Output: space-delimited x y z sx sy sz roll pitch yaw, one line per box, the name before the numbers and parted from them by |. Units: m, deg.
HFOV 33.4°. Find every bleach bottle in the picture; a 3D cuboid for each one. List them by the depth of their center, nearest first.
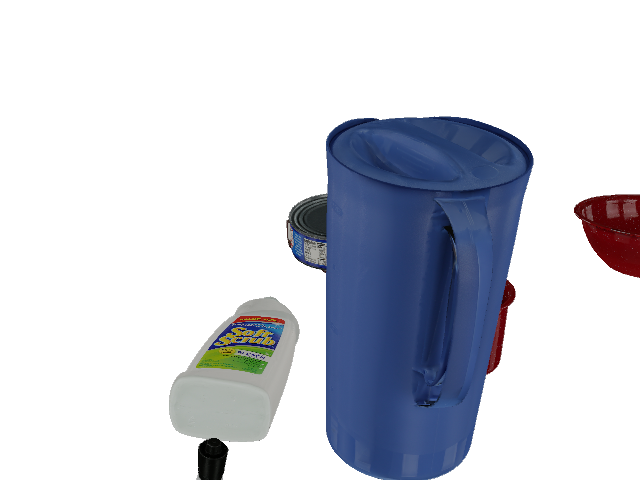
bleach bottle | -0.080 0.119 1.118 0.102 0.068 0.250 6 20 4

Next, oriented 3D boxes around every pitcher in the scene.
pitcher | 0.065 0.047 0.726 0.145 0.243 0.149 18 30 27

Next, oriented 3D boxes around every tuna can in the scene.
tuna can | 0.016 -0.008 0.913 0.086 0.034 0.086 -2 28 1

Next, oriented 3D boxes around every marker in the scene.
marker | -0.074 0.177 0.694 0.020 0.121 0.020 7 31 -4

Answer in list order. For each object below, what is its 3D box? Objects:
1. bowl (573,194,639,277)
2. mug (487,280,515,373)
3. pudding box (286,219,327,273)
bowl | 0.331 -0.001 1.055 0.162 0.055 0.162 1 17 0
mug | 0.137 0.075 1.053 0.093 0.081 0.117 -3 28 -11
pudding box | 0.031 -0.006 1.224 0.113 0.039 0.090 -19 30 -26
